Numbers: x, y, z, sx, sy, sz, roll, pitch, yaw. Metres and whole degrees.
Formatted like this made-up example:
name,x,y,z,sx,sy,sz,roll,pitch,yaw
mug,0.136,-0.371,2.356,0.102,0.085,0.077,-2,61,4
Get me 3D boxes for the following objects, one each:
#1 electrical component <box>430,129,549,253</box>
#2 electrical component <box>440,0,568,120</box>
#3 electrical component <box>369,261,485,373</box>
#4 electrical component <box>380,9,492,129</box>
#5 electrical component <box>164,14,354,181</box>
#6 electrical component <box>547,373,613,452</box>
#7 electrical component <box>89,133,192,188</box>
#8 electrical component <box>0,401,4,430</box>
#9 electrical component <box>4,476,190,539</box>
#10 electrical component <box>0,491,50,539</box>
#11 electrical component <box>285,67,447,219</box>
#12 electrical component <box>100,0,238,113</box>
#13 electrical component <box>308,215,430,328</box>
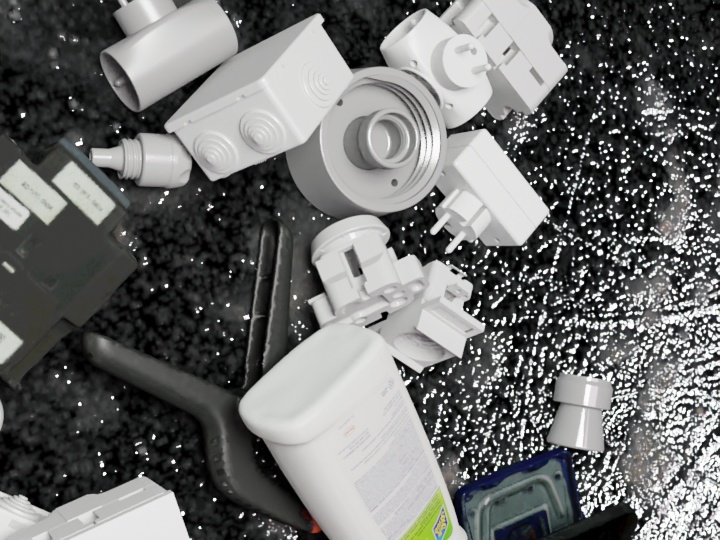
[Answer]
name,x,y,z,sx,sy,sz,roll,pitch,yaw
electrical component,0.081,-0.046,0.788,0.075,0.047,0.083,-48,111,-18
electrical component,0.105,-0.165,0.796,0.089,0.050,0.055,48,71,-20
electrical component,0.049,0.032,0.762,0.042,0.081,0.063,35,53,-24
electrical component,0.063,-0.144,0.759,0.077,0.079,0.044,47,71,-20
electrical component,-0.061,-0.107,0.677,0.048,0.100,0.099,55,40,-22
electrical component,0.172,0.111,0.840,0.045,0.045,0.055,12,85,-27
electrical component,-0.140,-0.070,0.681,0.061,0.035,0.035,0,91,-25
electrical component,-0.229,0.085,0.623,0.043,0.062,0.043,-1,91,-27
electrical component,-0.132,0.205,0.609,0.089,0.062,0.150,-22,100,-25
electrical component,-0.224,0.178,0.635,0.100,0.048,0.099,32,77,-24
electrical component,0.009,-0.088,0.743,0.108,0.060,0.108,-1,91,-27
electrical component,-0.130,-0.153,0.680,0.077,0.043,0.079,-36,107,-22
electrical component,0.000,0.000,0.733,0.078,0.058,0.057,-26,67,9
